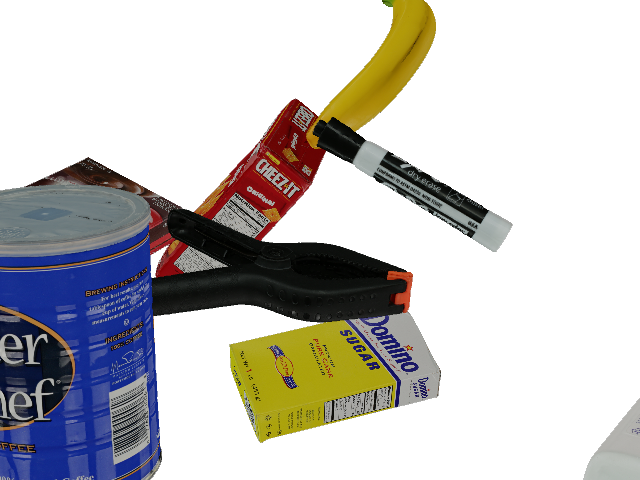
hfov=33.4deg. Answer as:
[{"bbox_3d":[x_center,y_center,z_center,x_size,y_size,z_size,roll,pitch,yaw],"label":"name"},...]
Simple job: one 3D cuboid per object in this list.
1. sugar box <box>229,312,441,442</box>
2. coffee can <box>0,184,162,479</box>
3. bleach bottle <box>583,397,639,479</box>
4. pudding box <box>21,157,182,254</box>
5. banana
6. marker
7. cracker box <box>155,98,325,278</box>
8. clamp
[{"bbox_3d":[0.013,0.120,0.985,0.176,0.048,0.093,-14,44,-13],"label":"sugar box"},{"bbox_3d":[-0.135,0.052,0.544,0.103,0.140,0.103,0,18,0],"label":"coffee can"},{"bbox_3d":[0.248,0.104,0.628,0.103,0.068,0.250,19,30,32],"label":"bleach bottle"},{"bbox_3d":[-0.190,-0.021,0.915,0.114,0.039,0.089,26,33,21],"label":"pudding box"},{"bbox_3d":[0.053,-0.147,0.889,0.070,0.197,0.037,-15,-54,44],"label":"banana"},{"bbox_3d":[0.049,-0.032,0.588,0.121,0.020,0.020,31,3,6],"label":"marker"},{"bbox_3d":[-0.085,-0.044,1.208,0.072,0.214,0.164,39,26,-9],"label":"cracker box"},{"bbox_3d":[-0.039,0.020,0.789,0.210,0.036,0.164,4,24,0],"label":"clamp"}]
